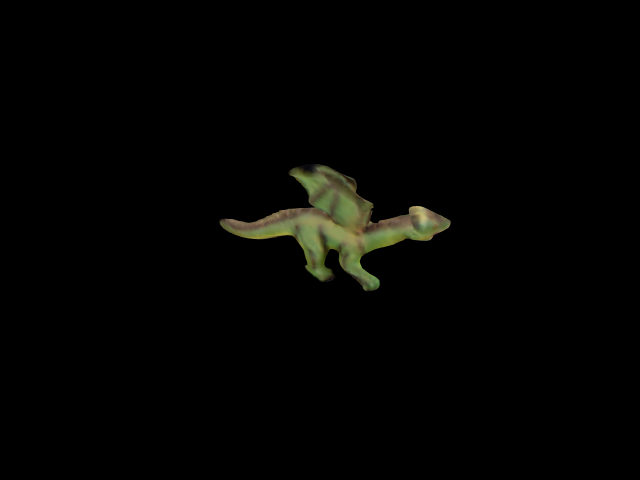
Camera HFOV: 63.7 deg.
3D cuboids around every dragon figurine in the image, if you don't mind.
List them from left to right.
[{"bbox_3d":[0.003,-0.043,0.850,0.411,0.125,0.237,12,-38,10],"label":"dragon figurine"}]
